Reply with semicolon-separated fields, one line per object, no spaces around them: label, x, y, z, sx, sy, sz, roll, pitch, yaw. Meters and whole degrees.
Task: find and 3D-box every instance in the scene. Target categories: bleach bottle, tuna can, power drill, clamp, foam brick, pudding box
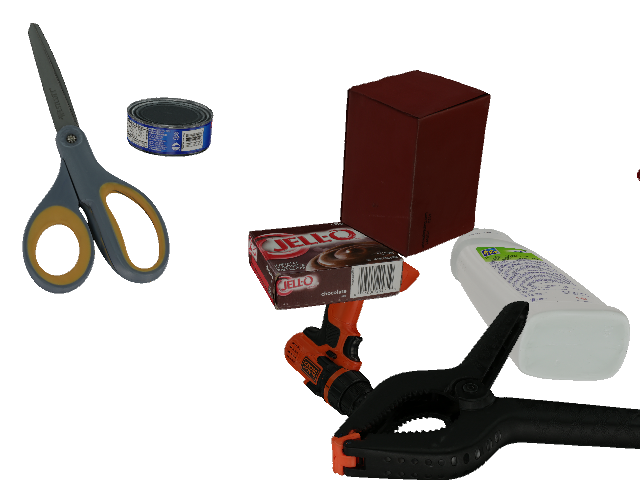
bleach bottle;0.190;0.044;1.005;0.102;0.068;0.251;3;20;-11
tuna can;-0.151;-0.114;1.070;0.086;0.034;0.086;5;25;-3
power drill;0.043;0.104;1.227;0.057;0.188;0.185;12;16;-42
clamp;0.100;0.106;0.719;0.209;0.036;0.165;-12;31;-15
foam brick;0.047;-0.040;0.542;0.052;0.078;0.051;-20;36;-36
pudding box;0.003;0.018;0.908;0.113;0.039;0.090;-4;26;-17

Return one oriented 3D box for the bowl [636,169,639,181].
bowl;0.381;-0.033;1.009;0.162;0.055;0.162;-1;20;0

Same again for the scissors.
scissors;-0.170;-0.047;0.673;0.096;0.202;0.016;-31;-18;-22
